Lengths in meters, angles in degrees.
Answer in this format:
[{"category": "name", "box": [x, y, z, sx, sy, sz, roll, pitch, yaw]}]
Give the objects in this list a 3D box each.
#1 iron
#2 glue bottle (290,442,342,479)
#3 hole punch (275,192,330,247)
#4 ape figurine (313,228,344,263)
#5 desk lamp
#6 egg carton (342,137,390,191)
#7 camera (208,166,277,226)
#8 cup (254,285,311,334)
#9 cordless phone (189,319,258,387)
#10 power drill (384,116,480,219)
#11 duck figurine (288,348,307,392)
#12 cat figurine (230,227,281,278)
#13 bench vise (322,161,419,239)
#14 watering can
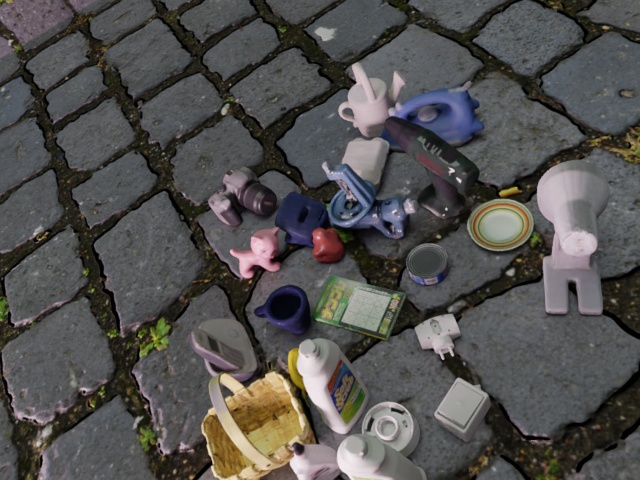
[{"category": "iron", "box": [0.250, -0.295, 1.360, 0.257, 0.142, 0.118, -11, 52, 14]}, {"category": "glue bottle", "box": [-0.015, 0.370, 0.957, 0.078, 0.173, 0.037, -38, 51, -8]}, {"category": "hole punch", "box": [-0.038, -0.050, 1.327, 0.100, 0.091, 0.109, 9, 59, 27]}, {"category": "ape figurine", "box": [0.012, 0.005, 1.267, 0.078, 0.092, 0.076, -40, 51, -9]}, {"category": "desk lamp", "box": [0.453, -0.004, 1.018, 0.117, 0.214, 0.203, -3, 55, 20]}, {"category": "egg carton", "box": [0.107, -0.182, 1.381, 0.107, 0.070, 0.150, 3, 57, 23]}, {"category": "camera", "box": [-0.187, -0.108, 1.422, 0.136, 0.101, 0.143, 28, 69, 35]}, {"category": "cup", "box": [-0.069, 0.156, 1.185, 0.117, 0.095, 0.091, -13, 52, 12]}, {"category": "cordless phone", "box": [-0.209, 0.201, 1.149, 0.094, 0.185, 0.147, -30, 50, -1]}, {"category": "power drill", "box": [0.238, -0.148, 1.213, 0.076, 0.209, 0.228, -44, 52, -13]}, {"category": "duck figurine", "box": [-0.030, 0.243, 1.112, 0.077, 0.086, 0.104, -41, 51, -10]}, {"category": "cat figurine", "box": [-0.140, 0.020, 1.299, 0.127, 0.118, 0.067, -16, 51, 10]}, {"category": "bench vise", "box": [0.099, -0.099, 1.225, 0.207, 0.220, 0.121, -12, 52, 14]}, {"category": "watering can", "box": [0.128, -0.361, 1.422, 0.173, 0.194, 0.100, -40, 51, -9]}]
